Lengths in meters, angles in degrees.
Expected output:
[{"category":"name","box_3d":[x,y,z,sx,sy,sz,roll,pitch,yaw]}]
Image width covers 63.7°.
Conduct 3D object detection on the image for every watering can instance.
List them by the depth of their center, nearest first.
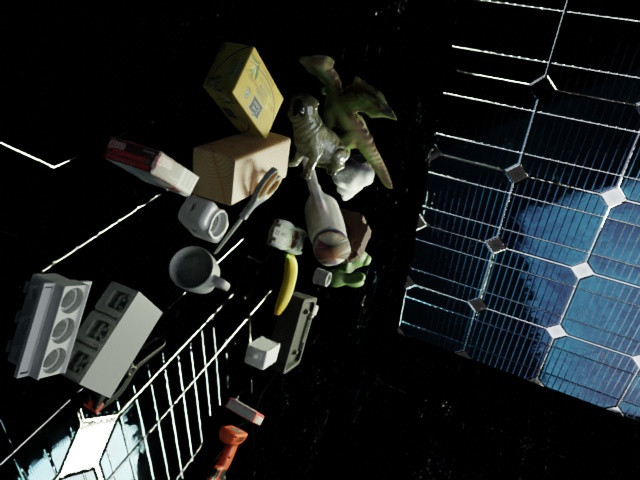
[{"category":"watering can","box_3d":[0.004,-0.071,1.408,0.340,0.104,0.229,69,5,-53]}]

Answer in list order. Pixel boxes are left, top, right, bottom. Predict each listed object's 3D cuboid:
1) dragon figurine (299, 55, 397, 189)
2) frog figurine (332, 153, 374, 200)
[{"category":"dragon figurine","box_3d":[0.096,-0.290,1.254,0.123,0.407,0.242,-50,-167,-15]},{"category":"frog figurine","box_3d":[0.098,-0.186,1.620,0.138,0.125,0.156,-3,123,-35]}]
